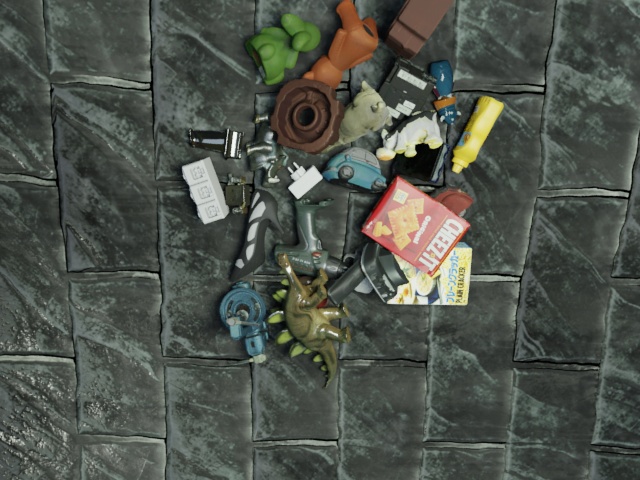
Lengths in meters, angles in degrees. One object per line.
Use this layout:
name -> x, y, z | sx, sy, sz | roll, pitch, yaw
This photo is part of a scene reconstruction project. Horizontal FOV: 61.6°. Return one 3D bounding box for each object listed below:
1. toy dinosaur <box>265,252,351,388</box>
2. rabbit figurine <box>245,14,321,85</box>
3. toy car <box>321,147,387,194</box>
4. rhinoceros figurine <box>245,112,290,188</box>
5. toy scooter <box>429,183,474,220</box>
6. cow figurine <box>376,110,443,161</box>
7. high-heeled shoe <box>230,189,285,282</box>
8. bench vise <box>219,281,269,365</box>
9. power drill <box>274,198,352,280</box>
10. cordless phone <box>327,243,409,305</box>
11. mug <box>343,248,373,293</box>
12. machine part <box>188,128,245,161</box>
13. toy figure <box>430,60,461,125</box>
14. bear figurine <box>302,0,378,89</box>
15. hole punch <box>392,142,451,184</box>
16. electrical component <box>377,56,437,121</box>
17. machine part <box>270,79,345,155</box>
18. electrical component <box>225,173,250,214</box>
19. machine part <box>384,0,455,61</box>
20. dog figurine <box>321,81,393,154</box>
toy dinosaur -> -0.022, 0.223, 1.391 | 0.199, 0.105, 0.470 | -16, 120, 17
rabbit figurine -> -0.076, -0.466, 1.256 | 0.170, 0.159, 0.121 | -30, 92, -9
toy car -> 0.092, -0.179, 1.341 | 0.162, 0.109, 0.103 | 15, 85, -13
rhinoceros figurine -> -0.130, -0.226, 1.343 | 0.112, 0.073, 0.190 | 7, 100, -15
toy scooter -> 0.294, -0.089, 1.379 | 0.184, 0.075, 0.135 | -28, 101, 11
cow figurine -> 0.207, -0.252, 1.296 | 0.167, 0.068, 0.098 | -14, 76, 32
high-heeled shoe -> -0.189, -0.012, 1.400 | 0.248, 0.086, 0.145 | -43, 71, 23
bench vise -> -0.194, 0.218, 1.369 | 0.129, 0.240, 0.223 | -2, 88, 4
power drill -> -0.003, -0.004, 1.378 | 0.232, 0.086, 0.207 | 5, 106, 15
cordless phone -> 0.113, 0.112, 1.308 | 0.184, 0.089, 0.146 | -42, 124, -11
mug -> 0.111, 0.082, 1.413 | 0.110, 0.081, 0.107 | 8, 110, -7
machine part -> -0.263, -0.246, 1.351 | 0.139, 0.039, 0.084 | 11, 108, -5
toy figure -> 0.306, -0.361, 1.322 | 0.064, 0.058, 0.154 | -9, 109, 11
bear figurine -> 0.045, -0.443, 1.283 | 0.120, 0.132, 0.196 | 18, 139, -39
hole punch -> 0.258, -0.207, 1.351 | 0.116, 0.092, 0.142 | 25, 105, 29
electrical component -> 0.201, -0.357, 1.300 | 0.115, 0.058, 0.134 | 29, 131, -5
machine part -> -0.029, -0.286, 1.251 | 0.180, 0.056, 0.179 | 0, 90, 20
electrical component -> -0.209, -0.116, 1.360 | 0.078, 0.045, 0.102 | 8, 98, 28
machine part -> 0.232, -0.516, 1.209 | 0.087, 0.201, 0.201 | 32, 101, -6
dog figurine -> 0.064, -0.271, 1.285 | 0.190, 0.172, 0.121 | -36, 91, 0
